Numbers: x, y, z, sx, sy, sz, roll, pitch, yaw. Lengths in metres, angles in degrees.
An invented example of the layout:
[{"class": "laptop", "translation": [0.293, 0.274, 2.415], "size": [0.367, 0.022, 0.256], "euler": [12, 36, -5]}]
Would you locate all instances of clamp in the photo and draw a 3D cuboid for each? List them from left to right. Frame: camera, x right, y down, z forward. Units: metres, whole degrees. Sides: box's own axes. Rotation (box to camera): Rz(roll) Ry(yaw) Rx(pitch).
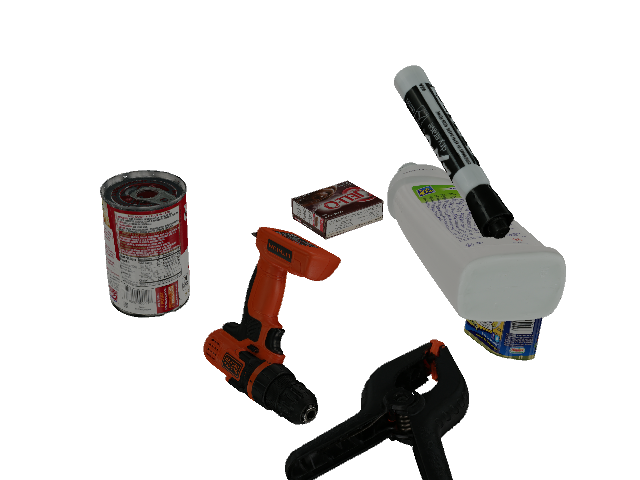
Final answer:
[{"class": "clamp", "translation": [0.067, 0.132, 0.761], "size": [0.120, 0.039, 0.171], "euler": [18, 40, 28]}]

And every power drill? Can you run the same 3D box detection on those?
[{"class": "power drill", "translation": [-0.045, 0.092, 1.193], "size": [0.057, 0.188, 0.185], "euler": [12, 12, -47]}]

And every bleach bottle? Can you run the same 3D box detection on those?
[{"class": "bleach bottle", "translation": [0.130, -0.014, 1.003], "size": [0.102, 0.068, 0.251], "euler": [-2, 27, -14]}]

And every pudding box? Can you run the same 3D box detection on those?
[{"class": "pudding box", "translation": [0.026, -0.048, 1.623], "size": [0.113, 0.039, 0.090], "euler": [-21, 34, -30]}]

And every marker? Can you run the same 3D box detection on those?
[{"class": "marker", "translation": [0.072, -0.049, 0.580], "size": [0.020, 0.121, 0.020], "euler": [-17, -35, -12]}]

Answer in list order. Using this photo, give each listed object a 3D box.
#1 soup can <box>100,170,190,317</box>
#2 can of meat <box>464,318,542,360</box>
[{"class": "soup can", "translation": [-0.141, 0.003, 0.866], "size": [0.068, 0.102, 0.068], "euler": [1, 28, -1]}, {"class": "can of meat", "translation": [0.203, 0.075, 1.171], "size": [0.057, 0.084, 0.102], "euler": [2, 16, -20]}]
